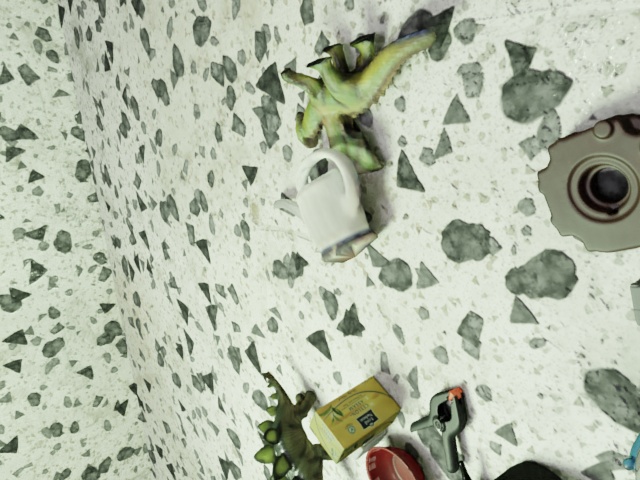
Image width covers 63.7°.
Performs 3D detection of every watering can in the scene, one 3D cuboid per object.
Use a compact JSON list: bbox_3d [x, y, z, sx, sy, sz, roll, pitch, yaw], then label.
[{"bbox_3d":[0.003,-0.054,1.073,0.226,0.105,0.343,67,152,7],"label":"watering can"}]

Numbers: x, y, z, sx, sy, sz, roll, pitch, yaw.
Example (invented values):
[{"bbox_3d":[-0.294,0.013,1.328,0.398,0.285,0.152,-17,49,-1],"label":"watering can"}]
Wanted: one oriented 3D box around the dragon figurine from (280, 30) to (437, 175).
[{"bbox_3d":[0.066,-0.237,0.950,0.412,0.124,0.239,13,131,50],"label":"dragon figurine"}]
